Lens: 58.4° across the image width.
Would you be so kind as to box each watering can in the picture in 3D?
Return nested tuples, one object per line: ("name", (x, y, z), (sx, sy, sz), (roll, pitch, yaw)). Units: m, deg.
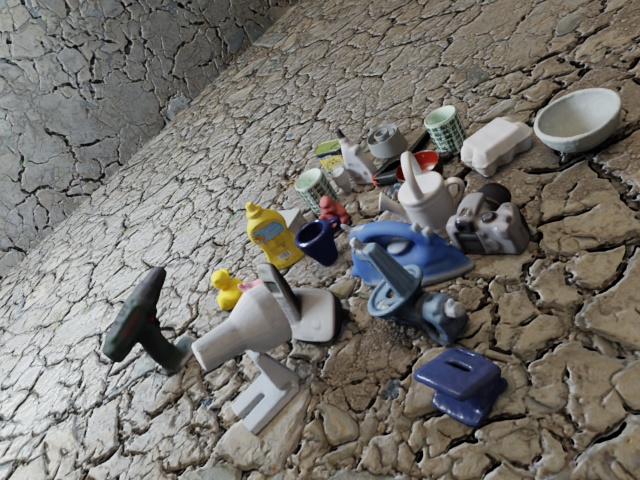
("watering can", (0.204, -0.093, 1.176), (0.173, 0.195, 0.100), (-32, 32, 7))

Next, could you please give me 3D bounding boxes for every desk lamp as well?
("desk lamp", (-0.124, 0.216, 1.068), (0.203, 0.214, 0.117), (-45, 33, -14))

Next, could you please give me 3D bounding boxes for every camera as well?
("camera", (0.327, -0.052, 1.096), (0.142, 0.101, 0.137), (2, 48, 45))

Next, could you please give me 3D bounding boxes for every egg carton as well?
("egg carton", (0.390, -0.210, 1.271), (0.150, 0.070, 0.107), (-36, 32, -1))

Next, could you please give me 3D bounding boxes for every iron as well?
("iron", (0.163, 0.010, 1.131), (0.257, 0.142, 0.119), (-5, 43, 40))

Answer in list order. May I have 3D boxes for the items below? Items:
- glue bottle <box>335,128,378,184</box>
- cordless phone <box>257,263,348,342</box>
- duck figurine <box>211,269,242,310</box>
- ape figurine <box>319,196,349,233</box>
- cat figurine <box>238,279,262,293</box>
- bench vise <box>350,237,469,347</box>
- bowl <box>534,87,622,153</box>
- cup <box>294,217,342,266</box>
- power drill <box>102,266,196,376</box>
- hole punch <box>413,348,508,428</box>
("glue bottle", (0.086, -0.218, 1.471), (0.077, 0.174, 0.037), (1, 47, 44))
("cordless phone", (-0.042, 0.118, 1.145), (0.147, 0.185, 0.094), (-5, 44, 40))
("duck figurine", (-0.237, 0.116, 1.427), (0.077, 0.086, 0.104), (-24, 34, 19))
("ape figurine", (0.028, -0.069, 1.410), (0.077, 0.092, 0.076), (-9, 41, 36))
("cat figurine", (-0.139, 0.124, 1.293), (0.127, 0.118, 0.067), (9, 53, 49))
("bench vise", (0.152, 0.074, 0.984), (0.206, 0.220, 0.121), (-7, 42, 38))
("bowl", (0.527, -0.229, 1.161), (0.167, 0.075, 0.167), (-24, 34, 18))
("cup", (0.012, 0.005, 1.326), (0.117, 0.095, 0.091), (-33, 32, 5))
("power drill", (-0.382, 0.206, 1.331), (0.075, 0.209, 0.230), (4, 49, 46))
("hole punch", (0.212, 0.210, 0.873), (0.101, 0.091, 0.108), (-49, 34, -20))
